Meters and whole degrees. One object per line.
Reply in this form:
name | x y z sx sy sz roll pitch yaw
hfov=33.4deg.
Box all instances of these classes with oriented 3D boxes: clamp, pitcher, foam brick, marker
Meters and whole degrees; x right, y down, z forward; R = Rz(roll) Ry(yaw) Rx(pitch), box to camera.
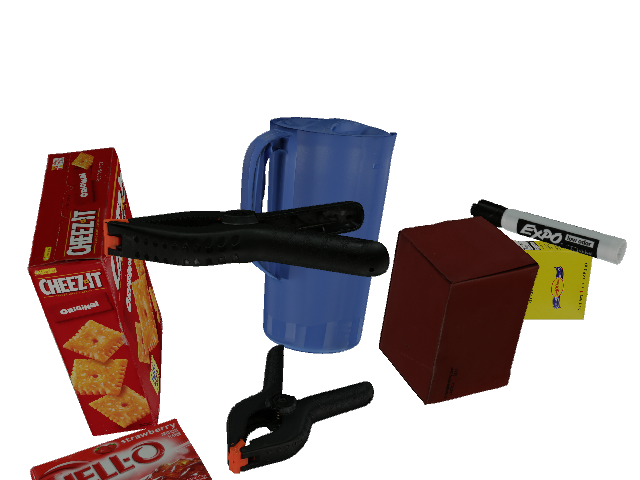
clamp | -0.053 -0.001 0.786 0.209 0.036 0.165 -2 12 -11
pitcher | -0.006 -0.008 1.131 0.149 0.243 0.145 7 12 3
foam brick | 0.068 0.035 0.540 0.052 0.078 0.051 -9 36 -25
marker | 0.167 -0.008 0.796 0.121 0.020 0.020 19 10 32
clamp | -0.042 0.160 1.036 0.120 0.039 0.171 21 33 35

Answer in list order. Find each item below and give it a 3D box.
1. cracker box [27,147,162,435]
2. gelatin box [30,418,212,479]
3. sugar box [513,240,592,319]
cracker box | -0.199 0.047 0.983 0.072 0.214 0.164 -8 40 -1
gelatin box | -0.108 0.140 0.588 0.089 0.030 0.073 -16 28 -20
sugar box | 0.233 0.048 1.289 0.176 0.093 0.048 -1 20 -8
